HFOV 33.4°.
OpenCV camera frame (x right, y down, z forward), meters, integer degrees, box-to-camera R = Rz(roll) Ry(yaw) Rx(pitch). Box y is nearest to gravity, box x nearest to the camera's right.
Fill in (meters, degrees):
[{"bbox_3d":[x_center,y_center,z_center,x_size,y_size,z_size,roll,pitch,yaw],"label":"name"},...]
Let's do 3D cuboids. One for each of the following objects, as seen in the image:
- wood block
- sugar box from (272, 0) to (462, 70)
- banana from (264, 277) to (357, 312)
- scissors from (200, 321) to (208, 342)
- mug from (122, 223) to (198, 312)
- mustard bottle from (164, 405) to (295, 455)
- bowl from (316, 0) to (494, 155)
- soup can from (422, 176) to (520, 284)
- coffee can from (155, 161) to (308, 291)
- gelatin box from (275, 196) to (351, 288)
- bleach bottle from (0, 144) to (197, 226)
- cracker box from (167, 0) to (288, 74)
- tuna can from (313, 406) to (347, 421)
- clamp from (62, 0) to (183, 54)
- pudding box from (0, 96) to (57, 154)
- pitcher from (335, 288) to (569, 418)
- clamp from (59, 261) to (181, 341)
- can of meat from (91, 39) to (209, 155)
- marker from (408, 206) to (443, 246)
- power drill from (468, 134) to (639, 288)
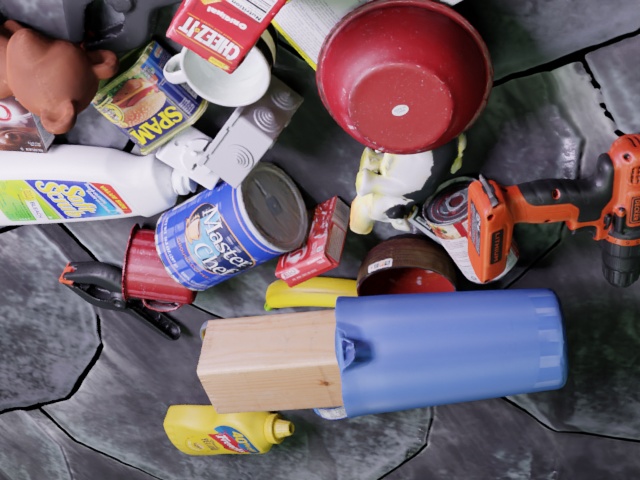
[{"bbox_3d":[-0.037,0.152,1.336,0.206,0.090,0.091,-6,134,13],"label":"wood block"},{"bbox_3d":[0.044,-0.223,0.949,0.176,0.048,0.093,-26,125,32],"label":"sugar box"},{"bbox_3d":[0.014,0.066,1.285,0.198,0.037,0.069,1,167,20],"label":"banana"},{"bbox_3d":[-0.087,0.170,1.441,0.096,0.016,0.201,-14,132,28],"label":"scissors"},{"bbox_3d":[-0.185,0.041,1.269,0.081,0.093,0.117,8,127,0],"label":"mug"},{"bbox_3d":[-0.121,0.269,1.517,0.192,0.058,0.096,-7,136,30],"label":"mustard bottle"},{"bbox_3d":[0.073,-0.132,0.950,0.162,0.055,0.162,5,130,6],"label":"bowl"},{"bbox_3d":[0.162,-0.009,1.132,0.069,0.068,0.102,-15,131,30],"label":"soup can"},{"bbox_3d":[-0.098,-0.013,1.176,0.141,0.102,0.102,-25,126,36],"label":"coffee can"},{"bbox_3d":[-0.008,0.002,1.176,0.073,0.089,0.030,-24,126,36],"label":"gelatin box"},{"bbox_3d":[-0.262,-0.068,1.196,0.251,0.068,0.102,-2,135,15],"label":"bleach bottle"},{"bbox_3d":[-0.024,-0.256,0.842,0.072,0.164,0.214,31,136,-15],"label":"cracker box"},{"bbox_3d":[0.023,0.190,1.378,0.086,0.086,0.033,-7,136,23],"label":"tuna can"},{"bbox_3d":[-0.190,-0.243,0.998,0.164,0.036,0.210,38,136,-23],"label":"clamp"},{"bbox_3d":[-0.352,-0.141,1.156,0.113,0.039,0.090,3,138,13],"label":"pudding box"},{"bbox_3d":[0.140,0.117,1.160,0.243,0.149,0.145,-6,124,7],"label":"pitcher"},{"bbox_3d":[-0.242,0.064,1.351,0.171,0.039,0.120,23,135,-9],"label":"clamp"},{"bbox_3d":[-0.175,-0.147,1.087,0.102,0.057,0.084,-26,122,37],"label":"can of meat"},{"bbox_3d":[0.135,-0.005,1.182,0.121,0.020,0.020,36,134,-22],"label":"marker"},{"bbox_3d":[0.244,-0.012,1.070,0.187,0.057,0.184,-12,128,-6],"label":"power drill"}]
